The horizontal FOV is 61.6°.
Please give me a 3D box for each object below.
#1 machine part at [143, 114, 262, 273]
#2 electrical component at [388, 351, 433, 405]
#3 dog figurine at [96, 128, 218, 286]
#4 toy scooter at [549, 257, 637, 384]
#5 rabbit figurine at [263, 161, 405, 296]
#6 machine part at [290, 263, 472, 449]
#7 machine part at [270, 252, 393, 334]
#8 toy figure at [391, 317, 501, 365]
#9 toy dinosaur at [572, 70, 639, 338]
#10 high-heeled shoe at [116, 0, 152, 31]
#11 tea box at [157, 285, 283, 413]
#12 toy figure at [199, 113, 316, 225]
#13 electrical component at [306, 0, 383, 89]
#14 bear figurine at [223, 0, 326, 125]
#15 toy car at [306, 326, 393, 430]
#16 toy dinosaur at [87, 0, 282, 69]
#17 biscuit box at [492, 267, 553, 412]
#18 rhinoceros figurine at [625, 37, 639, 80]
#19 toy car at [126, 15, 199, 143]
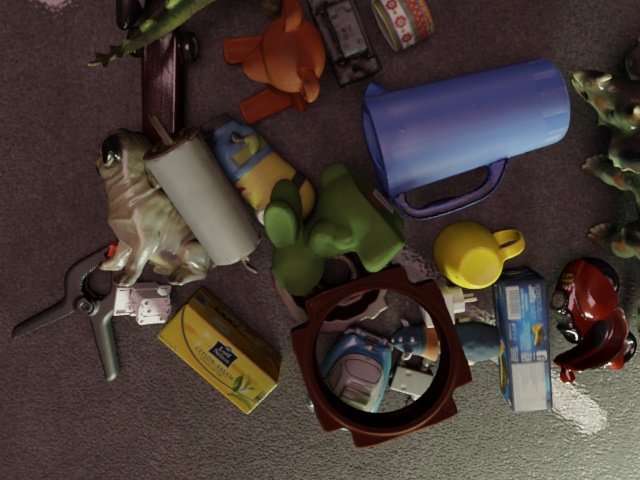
[{"bbox_3d":[-0.146,-0.053,0.683,0.079,0.079,0.243,-26,119,7],"label":"machine part"},{"bbox_3d":[0.135,0.210,0.816,0.063,0.021,0.094,15,104,-1],"label":"electrical component"},{"bbox_3d":[-0.209,-0.045,0.718,0.121,0.172,0.190,17,103,42],"label":"dog figurine"},{"bbox_3d":[0.368,0.122,0.748,0.135,0.075,0.183,-33,106,-18],"label":"toy scooter"},{"bbox_3d":[-0.001,-0.002,0.662,0.170,0.121,0.159,-41,107,18],"label":"rabbit figurine"},{"bbox_3d":[0.075,0.145,0.687,0.201,0.087,0.201,-20,85,1],"label":"machine part"},{"bbox_3d":[0.019,0.044,0.766,0.179,0.056,0.179,0,104,2],"label":"machine part"},{"bbox_3d":[0.182,0.148,0.783,0.155,0.064,0.057,0,138,6],"label":"toy figure"},{"bbox_3d":[0.429,-0.033,0.669,0.131,0.192,0.404,-18,100,8],"label":"toy dinosaur"},{"bbox_3d":[-0.153,-0.359,0.666,0.145,0.086,0.248,21,99,-4],"label":"high-heeled shoe"},{"bbox_3d":[-0.139,0.154,0.774,0.169,0.098,0.068,44,100,-6],"label":"tea box"},{"bbox_3d":[-0.082,-0.093,0.726,0.089,0.082,0.180,-37,96,8],"label":"toy figure"},{"bbox_3d":[0.029,-0.249,0.660,0.058,0.134,0.114,-23,103,7],"label":"electrical component"},{"bbox_3d":[-0.056,-0.205,0.641,0.132,0.196,0.120,-15,105,6],"label":"bear figurine"},{"bbox_3d":[0.048,0.215,0.780,0.109,0.103,0.161,24,104,-5],"label":"toy car"},{"bbox_3d":[-0.061,-0.338,0.611,0.471,0.198,0.105,-39,96,7],"label":"toy dinosaur"},{"bbox_3d":[0.291,0.142,0.776,0.059,0.063,0.202,-7,102,4],"label":"biscuit box"},{"bbox_3d":[0.464,-0.247,0.661,0.190,0.112,0.073,-26,103,-1],"label":"rhinoceros figurine"},{"bbox_3d":[-0.209,-0.191,0.720,0.089,0.053,0.202,7,107,7],"label":"toy car"}]
